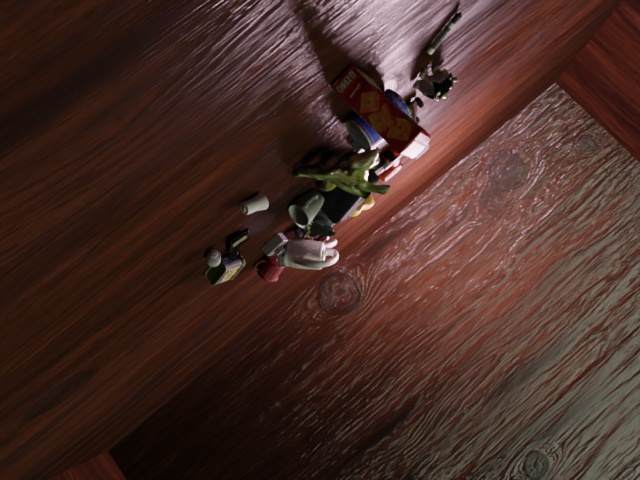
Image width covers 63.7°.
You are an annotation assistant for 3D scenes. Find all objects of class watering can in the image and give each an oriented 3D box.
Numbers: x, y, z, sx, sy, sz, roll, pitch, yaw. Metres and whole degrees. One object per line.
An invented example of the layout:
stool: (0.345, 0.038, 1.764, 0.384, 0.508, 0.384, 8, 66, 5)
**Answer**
watering can: (-0.040, 0.044, 1.933, 0.224, 0.103, 0.351, 5, 13, 4)

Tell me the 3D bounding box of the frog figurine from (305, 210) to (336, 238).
frog figurine: (0.006, -0.092, 1.832, 0.136, 0.163, 0.121, -24, -55, 34)

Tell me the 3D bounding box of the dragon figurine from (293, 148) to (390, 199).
dragon figurine: (0.036, -0.185, 1.431, 0.242, 0.123, 0.408, 8, -10, -38)
